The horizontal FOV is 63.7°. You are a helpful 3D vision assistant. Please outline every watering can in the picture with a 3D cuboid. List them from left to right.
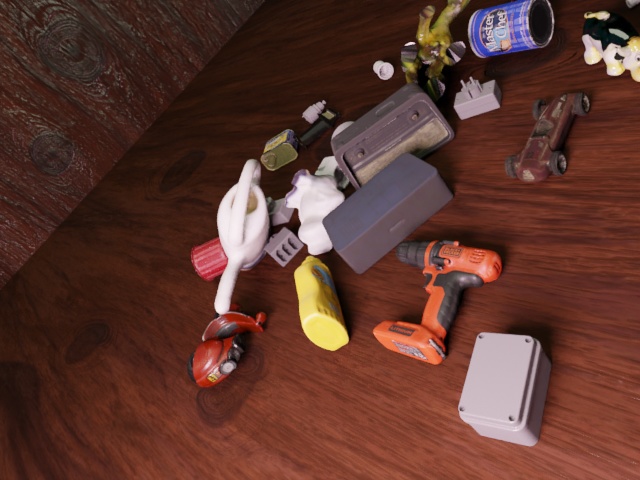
[{"bbox_3d":[-0.167,0.003,1.077,0.104,0.354,0.220,8,-24,0],"label":"watering can"}]

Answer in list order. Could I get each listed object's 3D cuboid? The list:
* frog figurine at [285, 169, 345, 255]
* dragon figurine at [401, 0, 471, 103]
[{"bbox_3d":[0.003,-0.054,1.068,0.123,0.162,0.135,-1,-36,-48],"label":"frog figurine"},{"bbox_3d":[0.240,-0.386,1.172,0.122,0.404,0.246,29,20,4],"label":"dragon figurine"}]
